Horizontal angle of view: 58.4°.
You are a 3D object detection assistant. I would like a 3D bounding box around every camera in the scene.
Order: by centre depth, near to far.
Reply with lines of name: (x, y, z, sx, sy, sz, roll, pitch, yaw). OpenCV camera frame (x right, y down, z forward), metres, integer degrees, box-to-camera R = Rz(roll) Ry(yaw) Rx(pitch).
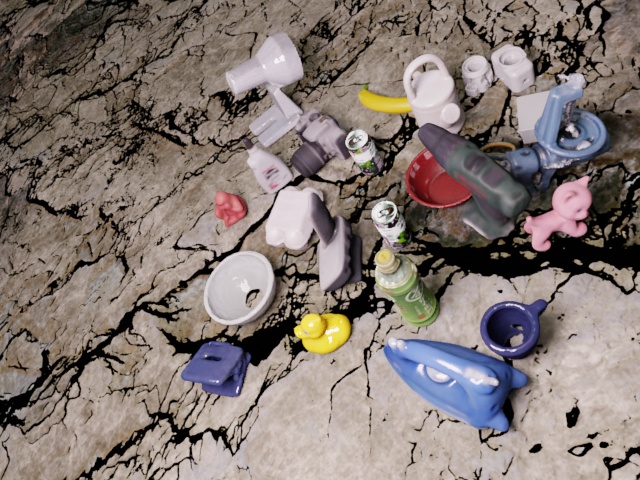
camera: (-0.016, -0.223, 1.321, 0.137, 0.101, 0.142, -45, 52, -4)

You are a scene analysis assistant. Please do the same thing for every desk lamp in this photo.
desk lamp: (-0.120, -0.368, 1.389, 0.203, 0.214, 0.117, -39, 52, 1)

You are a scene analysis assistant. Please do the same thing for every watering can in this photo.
watering can: (0.236, -0.299, 1.178, 0.101, 0.195, 0.172, -49, 52, -6)

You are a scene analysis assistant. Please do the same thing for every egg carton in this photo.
egg carton: (-0.054, -0.049, 1.256, 0.107, 0.070, 0.150, 6, 65, 30)

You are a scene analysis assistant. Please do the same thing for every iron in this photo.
iron: (0.191, 0.206, 0.931, 0.257, 0.142, 0.119, 17, 71, 34)

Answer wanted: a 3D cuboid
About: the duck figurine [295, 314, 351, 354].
duck figurine: (0.001, 0.167, 1.087, 0.104, 0.086, 0.077, -22, 54, 14)

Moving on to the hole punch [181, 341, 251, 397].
hole punch: (-0.208, 0.250, 1.141, 0.108, 0.091, 0.101, 1, 62, 28)

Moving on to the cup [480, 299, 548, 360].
cup: (0.323, 0.148, 0.929, 0.118, 0.095, 0.091, -39, 52, 1)

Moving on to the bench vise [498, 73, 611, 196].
bench vise: (0.408, -0.176, 1.000, 0.207, 0.220, 0.121, -42, 52, -1)

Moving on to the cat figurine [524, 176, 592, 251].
cat figurine: (0.414, -0.052, 0.987, 0.127, 0.118, 0.067, -26, 53, 11)

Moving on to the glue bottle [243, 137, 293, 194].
glue bottle: (-0.129, -0.177, 1.305, 0.078, 0.174, 0.037, -40, 52, 0)

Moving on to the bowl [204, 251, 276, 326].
bowl: (-0.157, 0.112, 1.209, 0.167, 0.075, 0.167, -13, 57, 20)

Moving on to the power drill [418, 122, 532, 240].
power drill: (0.279, -0.096, 1.026, 0.075, 0.209, 0.228, -45, 52, -3)

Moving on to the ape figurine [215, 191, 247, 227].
ape figurine: (-0.216, -0.082, 1.344, 0.077, 0.092, 0.076, 14, 69, 33)

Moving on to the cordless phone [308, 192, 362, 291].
cordless phone: (0.010, 0.004, 1.118, 0.094, 0.186, 0.147, -15, 56, 19)
